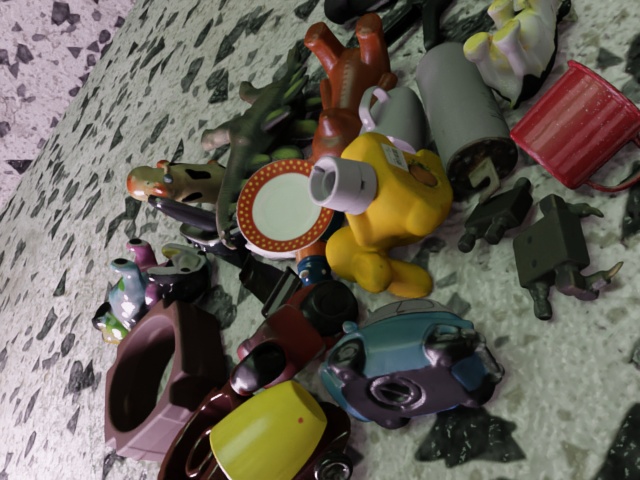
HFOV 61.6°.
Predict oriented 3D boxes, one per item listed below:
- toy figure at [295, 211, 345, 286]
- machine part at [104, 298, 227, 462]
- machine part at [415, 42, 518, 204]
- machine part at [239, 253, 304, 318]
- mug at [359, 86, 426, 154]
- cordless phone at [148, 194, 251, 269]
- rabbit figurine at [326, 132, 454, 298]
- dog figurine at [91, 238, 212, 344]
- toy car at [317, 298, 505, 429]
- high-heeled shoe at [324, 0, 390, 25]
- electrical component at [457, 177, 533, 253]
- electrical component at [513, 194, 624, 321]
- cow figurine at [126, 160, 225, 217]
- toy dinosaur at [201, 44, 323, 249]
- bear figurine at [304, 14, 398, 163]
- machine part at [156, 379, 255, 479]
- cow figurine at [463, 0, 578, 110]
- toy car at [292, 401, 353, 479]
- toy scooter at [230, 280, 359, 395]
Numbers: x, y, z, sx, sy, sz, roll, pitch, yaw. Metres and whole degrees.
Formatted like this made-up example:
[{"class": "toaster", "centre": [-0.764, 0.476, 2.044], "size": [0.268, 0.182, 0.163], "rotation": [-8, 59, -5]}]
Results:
[{"class": "toy figure", "centre": [0.001, -0.002, 0.700], "size": [0.058, 0.064, 0.154], "rotation": [119, 162, -71]}, {"class": "machine part", "centre": [-0.234, 0.207, 0.807], "size": [0.201, 0.087, 0.202], "rotation": [-44, 39, 19]}, {"class": "machine part", "centre": [0.159, -0.142, 0.600], "size": [0.079, 0.079, 0.243], "rotation": [-33, 44, 30]}, {"class": "machine part", "centre": [-0.070, 0.067, 0.754], "size": [0.139, 0.039, 0.084], "rotation": [30, 95, 51]}, {"class": "mug", "centre": [0.086, -0.145, 0.668], "size": [0.081, 0.109, 0.107], "rotation": [-17, 42, 41]}, {"class": "cordless phone", "centre": [-0.197, -0.031, 0.841], "size": [0.147, 0.184, 0.088], "rotation": [19, 86, 51]}, {"class": "rabbit figurine", "centre": [0.072, -0.008, 0.607], "size": [0.173, 0.122, 0.162], "rotation": [-48, 47, 37]}, {"class": "dog figurine", "centre": [-0.290, 0.113, 0.922], "size": [0.108, 0.192, 0.219], "rotation": [-94, 17, -59]}, {"class": "toy car", "centre": [0.084, 0.104, 0.509], "size": [0.162, 0.109, 0.103], "rotation": [-24, 32, 26]}, {"class": "high-heeled shoe", "centre": [0.115, -0.435, 0.872], "size": [0.249, 0.086, 0.145], "rotation": [-30, 13, 10]}, {"class": "electrical component", "centre": [0.175, -0.026, 0.533], "size": [0.094, 0.021, 0.063], "rotation": [-51, 15, -31]}, {"class": "electrical component", "centre": [0.213, 0.012, 0.471], "size": [0.078, 0.045, 0.102], "rotation": [119, 157, -49]}, {"class": "cow figurine", "centre": [-0.234, -0.093, 0.922], "size": [0.127, 0.195, 0.085], "rotation": [25, 112, 47]}, {"class": "toy dinosaur", "centre": [-0.091, -0.163, 0.845], "size": [0.199, 0.105, 0.471], "rotation": [-14, 46, 40]}, {"class": "bear figurine", "centre": [0.029, -0.189, 0.738], "size": [0.120, 0.131, 0.196], "rotation": [6, 63, 31]}, {"class": "machine part", "centre": [-0.127, 0.258, 0.642], "size": [0.179, 0.056, 0.179], "rotation": [-45, 20, 21]}, {"class": "cow figurine", "centre": [0.229, -0.222, 0.577], "size": [0.068, 0.098, 0.167], "rotation": [-1, 46, 54]}, {"class": "toy car", "centre": [-0.030, 0.259, 0.571], "size": [0.202, 0.053, 0.089], "rotation": [-49, 18, 12]}, {"class": "toy scooter", "centre": [-0.041, 0.122, 0.620], "size": [0.184, 0.075, 0.135], "rotation": [-35, -10, -39]}]
